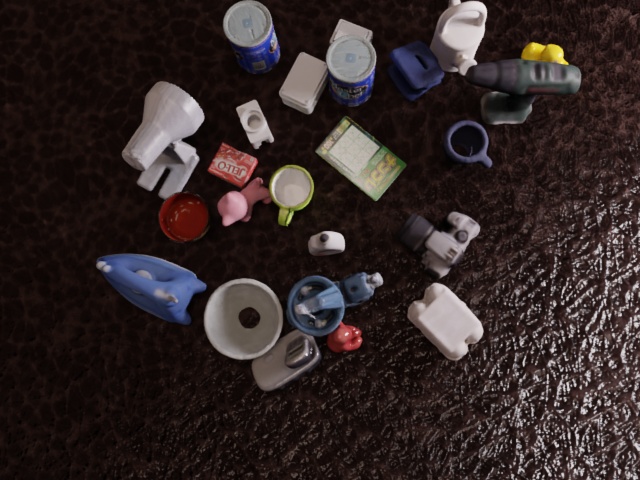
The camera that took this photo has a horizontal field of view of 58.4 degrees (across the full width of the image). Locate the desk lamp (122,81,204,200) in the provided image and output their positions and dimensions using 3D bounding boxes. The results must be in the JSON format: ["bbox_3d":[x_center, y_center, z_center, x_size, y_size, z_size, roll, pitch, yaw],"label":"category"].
[{"bbox_3d":[-0.324,-0.201,1.197,0.118,0.213,0.203,27,85,7],"label":"desk lamp"}]

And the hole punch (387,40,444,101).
[{"bbox_3d":[0.210,-0.380,1.252,0.101,0.091,0.108,-34,82,-1],"label":"hole punch"}]

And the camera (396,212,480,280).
[{"bbox_3d":[0.241,-0.009,1.198,0.136,0.101,0.143,36,86,7],"label":"camera"}]

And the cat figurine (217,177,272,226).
[{"bbox_3d":[-0.167,-0.086,1.222,0.128,0.118,0.067,-44,82,-3],"label":"cat figurine"}]

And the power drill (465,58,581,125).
[{"bbox_3d":[0.397,-0.306,1.173,0.229,0.208,0.076,-3,82,3],"label":"power drill"}]

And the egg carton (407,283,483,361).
[{"bbox_3d":[0.261,0.169,1.190,0.107,0.069,0.150,-45,83,-3],"label":"egg carton"}]

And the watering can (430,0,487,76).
[{"bbox_3d":[0.296,-0.433,1.202,0.101,0.194,0.173,-29,82,-1],"label":"watering can"}]

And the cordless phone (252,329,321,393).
[{"bbox_3d":[-0.072,0.244,1.140,0.147,0.185,0.094,-36,82,-2],"label":"cordless phone"}]

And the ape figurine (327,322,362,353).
[{"bbox_3d":[0.046,0.200,1.186,0.076,0.092,0.078,-32,82,-1],"label":"ape figurine"}]

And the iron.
[{"bbox_3d":[-0.380,0.086,1.199,0.258,0.141,0.119,22,84,6],"label":"iron"}]

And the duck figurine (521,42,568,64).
[{"bbox_3d":[0.491,-0.395,1.241,0.077,0.086,0.104,-45,82,-3],"label":"duck figurine"}]

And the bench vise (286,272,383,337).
[{"bbox_3d":[0.017,0.106,1.135,0.207,0.220,0.121,-41,82,-2],"label":"bench vise"}]

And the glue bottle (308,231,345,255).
[{"bbox_3d":[0.011,0.004,1.172,0.078,0.173,0.037,-11,82,2],"label":"glue bottle"}]

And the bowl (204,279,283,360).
[{"bbox_3d":[-0.156,0.167,1.210,0.167,0.075,0.167,0,83,3],"label":"bowl"}]

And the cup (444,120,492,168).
[{"bbox_3d":[0.314,-0.189,1.220,0.092,0.095,0.117,-45,82,-3],"label":"cup"}]
